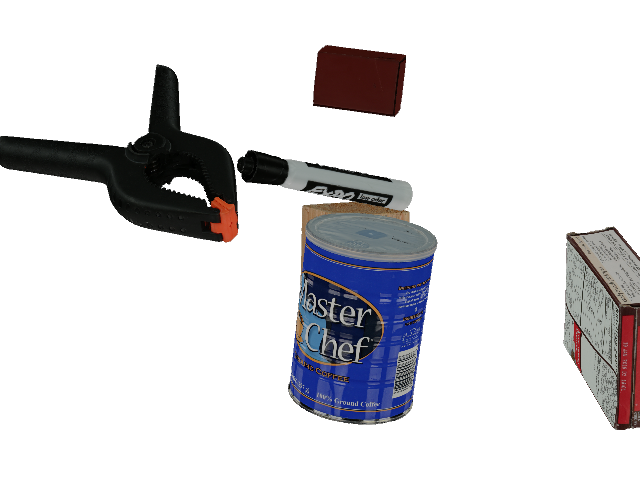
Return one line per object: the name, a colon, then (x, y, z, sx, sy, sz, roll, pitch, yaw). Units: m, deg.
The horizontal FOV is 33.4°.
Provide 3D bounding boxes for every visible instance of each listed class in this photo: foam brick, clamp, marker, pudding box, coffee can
foam brick: (0.036, -0.147, 0.979, 0.078, 0.051, 0.053, 9, 18, 9)
clamp: (-0.123, -0.066, 0.806, 0.210, 0.036, 0.164, 29, 52, 33)
marker: (0.004, -0.036, 0.641, 0.120, 0.020, 0.020, 9, -5, -34)
pudding box: (0.190, 0.054, 0.690, 0.039, 0.090, 0.113, -6, 25, -4)
coffee can: (0.032, 0.059, 0.844, 0.103, 0.140, 0.103, 6, 17, -2)

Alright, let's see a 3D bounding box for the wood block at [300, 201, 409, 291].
wood block: (0.036, 0.065, 1.191, 0.090, 0.206, 0.091, -5, 12, -32)
